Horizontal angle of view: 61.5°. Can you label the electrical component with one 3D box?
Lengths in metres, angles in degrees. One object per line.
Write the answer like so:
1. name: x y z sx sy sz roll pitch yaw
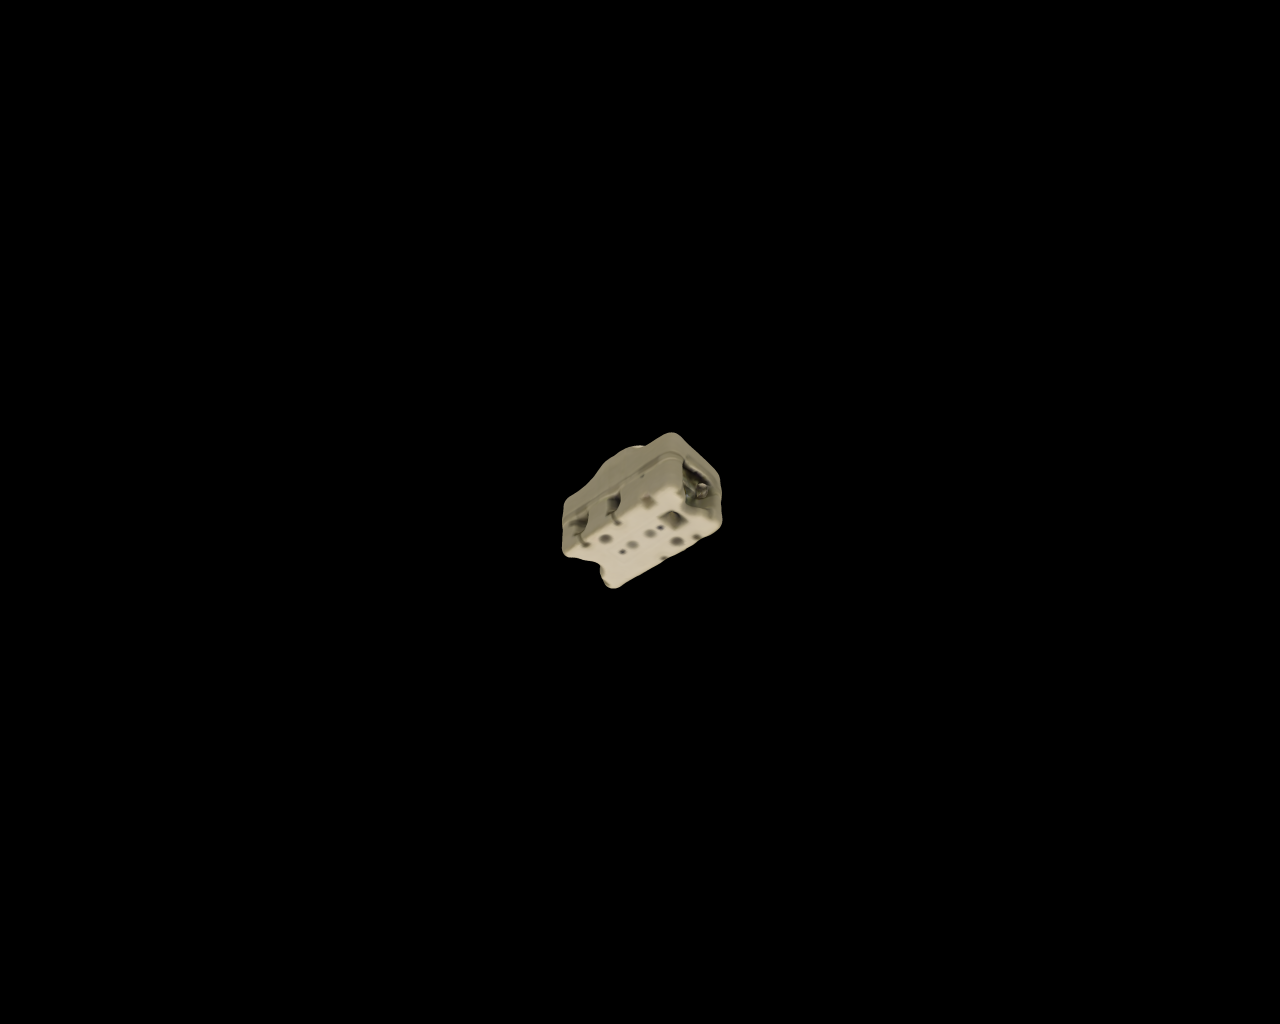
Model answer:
1. electrical component: 0.001 -0.003 0.650 0.089 0.056 0.050 -32 -54 27
